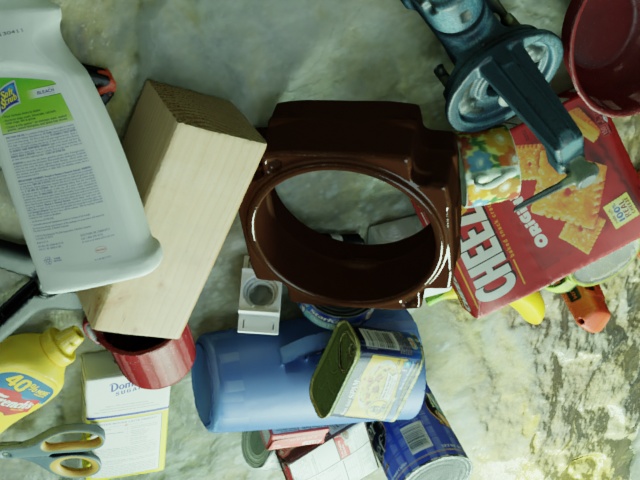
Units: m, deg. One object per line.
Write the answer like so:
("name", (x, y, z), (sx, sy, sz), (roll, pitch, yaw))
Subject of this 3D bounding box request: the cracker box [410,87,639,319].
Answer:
("cracker box", (0.215, -0.040, 1.093), (0.213, 0.072, 0.164), (-27, 99, -1))

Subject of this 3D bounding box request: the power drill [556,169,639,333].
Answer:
("power drill", (0.368, 0.027, 1.230), (0.188, 0.184, 0.057), (-40, 140, 27))

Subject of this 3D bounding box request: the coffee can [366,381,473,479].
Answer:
("coffee can", (0.115, 0.248, 1.334), (0.102, 0.140, 0.103), (-15, 136, -15))

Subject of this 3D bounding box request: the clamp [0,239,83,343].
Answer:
("clamp", (-0.264, 0.027, 0.998), (0.209, 0.036, 0.164), (-19, 131, -15))

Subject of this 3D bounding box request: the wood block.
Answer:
("wood block", (-0.138, -0.024, 0.947), (0.090, 0.091, 0.206), (11, 115, -35))

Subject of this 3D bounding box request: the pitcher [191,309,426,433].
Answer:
("pitcher", (-0.011, 0.140, 1.173), (0.242, 0.145, 0.149), (-4, 111, -20))

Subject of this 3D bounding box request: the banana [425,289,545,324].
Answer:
("banana", (0.216, 0.064, 1.286), (0.197, 0.037, 0.070), (14, 141, -35))

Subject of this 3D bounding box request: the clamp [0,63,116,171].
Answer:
("clamp", (-0.250, -0.095, 0.881), (0.171, 0.039, 0.120), (-13, 132, -13))

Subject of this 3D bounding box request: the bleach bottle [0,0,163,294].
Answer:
("bleach bottle", (-0.203, -0.088, 0.830), (0.102, 0.068, 0.251), (-12, 107, 3))

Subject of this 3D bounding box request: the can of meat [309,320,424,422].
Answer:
("can of meat", (0.048, 0.136, 1.085), (0.083, 0.057, 0.102), (10, 119, -26))

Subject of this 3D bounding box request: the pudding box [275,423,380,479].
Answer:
("pudding box", (0.010, 0.263, 1.280), (0.113, 0.039, 0.090), (-28, 124, -17))

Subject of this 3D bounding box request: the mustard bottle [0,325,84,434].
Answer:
("mustard bottle", (-0.317, 0.146, 1.072), (0.192, 0.058, 0.096), (-35, 140, 8))

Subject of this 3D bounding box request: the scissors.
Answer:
("scissors", (-0.326, 0.238, 1.157), (0.202, 0.016, 0.096), (-11, 133, 4))

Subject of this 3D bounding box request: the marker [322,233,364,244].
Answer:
("marker", (-0.007, 0.001, 1.118), (0.120, 0.020, 0.020), (1, 131, -28))

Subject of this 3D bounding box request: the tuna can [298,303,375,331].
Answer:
("tuna can", (0.019, 0.052, 1.106), (0.086, 0.086, 0.034), (-12, 148, -17))

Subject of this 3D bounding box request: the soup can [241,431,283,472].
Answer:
("soup can", (-0.037, 0.251, 1.313), (0.102, 0.068, 0.069), (15, 123, -36))

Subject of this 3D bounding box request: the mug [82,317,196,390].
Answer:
("mug", (-0.184, 0.098, 1.081), (0.117, 0.093, 0.081), (4, 143, 11))

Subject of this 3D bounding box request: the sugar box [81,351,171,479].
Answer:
("sugar box", (-0.216, 0.192, 1.180), (0.093, 0.048, 0.176), (-5, 131, -19))

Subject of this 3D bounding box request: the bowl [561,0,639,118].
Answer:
("bowl", (0.286, -0.202, 1.023), (0.161, 0.055, 0.162), (-12, 117, -25))

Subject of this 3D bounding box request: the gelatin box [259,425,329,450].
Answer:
("gelatin box", (-0.039, 0.200, 1.245), (0.073, 0.089, 0.030), (-3, 134, -25))
